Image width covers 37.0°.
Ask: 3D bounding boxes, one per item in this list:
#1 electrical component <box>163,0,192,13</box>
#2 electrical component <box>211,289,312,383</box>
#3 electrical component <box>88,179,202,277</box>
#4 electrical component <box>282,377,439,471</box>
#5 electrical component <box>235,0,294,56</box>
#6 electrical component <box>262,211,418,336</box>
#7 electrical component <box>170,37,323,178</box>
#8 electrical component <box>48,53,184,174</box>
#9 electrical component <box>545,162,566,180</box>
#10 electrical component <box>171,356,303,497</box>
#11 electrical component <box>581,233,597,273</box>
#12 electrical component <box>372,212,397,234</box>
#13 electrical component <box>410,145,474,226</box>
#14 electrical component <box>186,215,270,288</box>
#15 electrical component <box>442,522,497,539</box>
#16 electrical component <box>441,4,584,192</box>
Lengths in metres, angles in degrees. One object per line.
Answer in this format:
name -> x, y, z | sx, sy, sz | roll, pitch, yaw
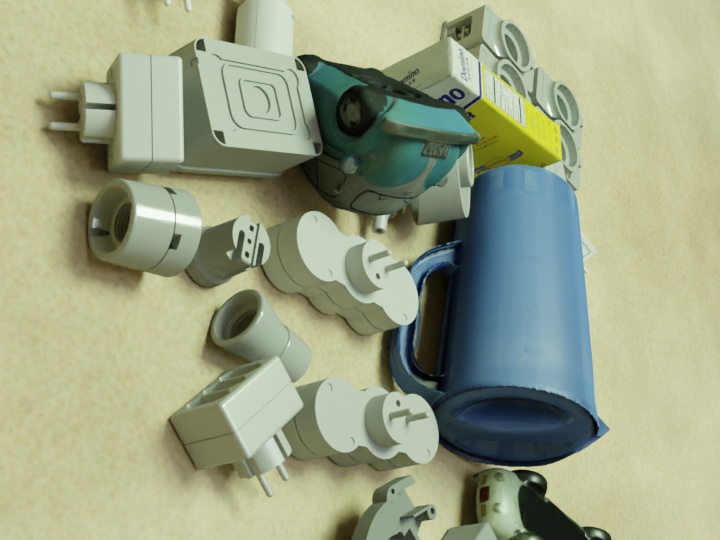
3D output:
electrical component -> -0.130, -0.211, 0.733 | 0.138, 0.052, 0.073 | 2, 73, -52
electrical component -> -0.062, 0.048, 0.717 | 0.065, 0.044, 0.044 | 46, 43, -38
electrical component -> -0.131, -0.026, 0.649 | 0.047, 0.055, 0.055 | 12, 65, -45
electrical component -> 0.014, 0.108, 0.761 | 0.138, 0.074, 0.052 | 19, 60, -47
electrical component -> -0.071, -0.182, 0.803 | 0.043, 0.043, 0.081 | 27, 54, -44
electrical component -> 0.000, 0.000, 0.790 | 0.138, 0.074, 0.052 | 31, 52, -41
electrical component -> -0.087, -0.107, 0.738 | 0.113, 0.057, 0.078 | -2, 76, -53
electrical component -> -0.151, -0.095, 0.656 | 0.077, 0.047, 0.065 | 0, 86, -22
electrical component -> 0.176, -0.075, 1.057 | 0.077, 0.066, 0.047 | 8, 69, -51
electrical component -> -0.068, 0.105, 0.678 | 0.066, 0.047, 0.076 | -40, 107, -52
electrical component -> 0.179, -0.013, 1.030 | 0.042, 0.081, 0.063 | 44, 16, -34
electrical component -> 0.018, -0.058, 0.873 | 0.035, 0.035, 0.061 | 33, 53, -41
electrical component -> 0.060, -0.086, 0.885 | 0.099, 0.064, 0.099 | -3, 90, -78
electrical component -> -0.087, -0.013, 0.706 | 0.040, 0.046, 0.040 | 25, 56, -44
electrical component -> 0.107, 0.240, 0.822 | 0.047, 0.076, 0.083 | -42, 108, -52
electrical component -> 0.156, -0.163, 1.075 | 0.186, 0.060, 0.105 | 39, 47, -36
